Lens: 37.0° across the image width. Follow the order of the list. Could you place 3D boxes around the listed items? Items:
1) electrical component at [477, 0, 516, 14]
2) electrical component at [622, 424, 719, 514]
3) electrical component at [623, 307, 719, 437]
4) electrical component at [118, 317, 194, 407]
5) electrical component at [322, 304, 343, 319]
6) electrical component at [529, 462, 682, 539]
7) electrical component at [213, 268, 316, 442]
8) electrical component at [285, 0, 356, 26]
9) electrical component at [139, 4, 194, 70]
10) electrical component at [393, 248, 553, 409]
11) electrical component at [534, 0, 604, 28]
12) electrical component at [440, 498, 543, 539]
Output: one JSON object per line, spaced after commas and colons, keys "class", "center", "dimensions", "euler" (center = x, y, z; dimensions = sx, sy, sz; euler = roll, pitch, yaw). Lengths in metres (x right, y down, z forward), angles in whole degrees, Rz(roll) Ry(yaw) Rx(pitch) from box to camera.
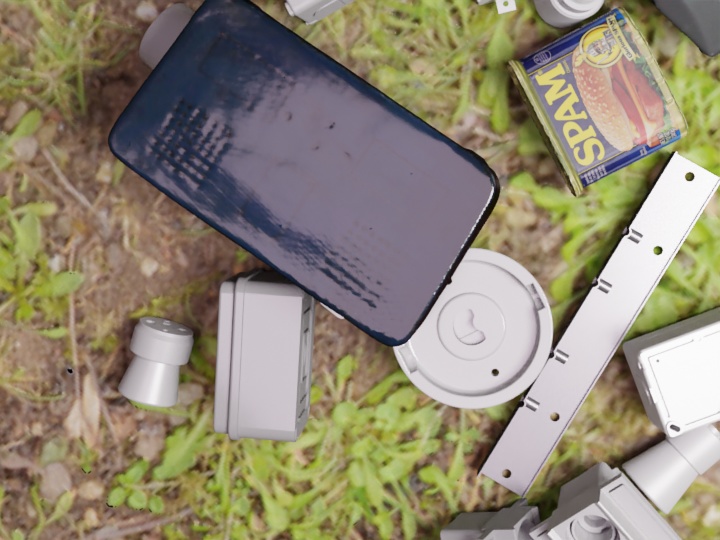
{"class": "electrical component", "center": [0.091, -0.206, 0.718], "dimensions": [0.048, 0.055, 0.066], "euler": [-12, 94, 10]}
{"class": "electrical component", "center": [0.221, 0.131, 0.745], "dimensions": [0.065, 0.044, 0.044], "euler": [-43, 89, 6]}
{"class": "electrical component", "center": [0.235, 0.064, 0.728], "dimensions": [0.096, 0.061, 0.061], "euler": [-21, 93, 2]}
{"class": "electrical component", "center": [-0.149, 0.067, 0.790], "dimensions": [0.045, 0.045, 0.055], "euler": [18, 98, 6]}
{"class": "electrical component", "center": [0.000, 0.000, 0.754], "dimensions": [0.058, 0.057, 0.078], "euler": [38, 100, 3]}
{"class": "electrical component", "center": [0.187, 0.196, 0.735], "dimensions": [0.079, 0.063, 0.121], "euler": [-40, 96, 25]}
{"class": "electrical component", "center": [-0.066, 0.059, 0.760], "dimensions": [0.057, 0.078, 0.113], "euler": [4, 97, 5]}
{"class": "electrical component", "center": [-0.036, -0.225, 0.732], "dimensions": [0.061, 0.062, 0.096], "euler": [-27, 92, 10]}
{"class": "electrical component", "center": [-0.122, -0.154, 0.757], "dimensions": [0.047, 0.055, 0.055], "euler": [39, 100, 7]}
{"class": "electrical component", "center": [0.078, 0.037, 0.744], "dimensions": [0.108, 0.060, 0.108], "euler": [1, 94, 9]}
{"class": "electrical component", "center": [0.142, -0.184, 0.705], "dimensions": [0.040, 0.078, 0.040], "euler": [0, 91, -8]}
{"class": "electrical component", "center": [0.101, 0.234, 0.761], "dimensions": [0.063, 0.079, 0.121], "euler": [-9, 95, 32]}
